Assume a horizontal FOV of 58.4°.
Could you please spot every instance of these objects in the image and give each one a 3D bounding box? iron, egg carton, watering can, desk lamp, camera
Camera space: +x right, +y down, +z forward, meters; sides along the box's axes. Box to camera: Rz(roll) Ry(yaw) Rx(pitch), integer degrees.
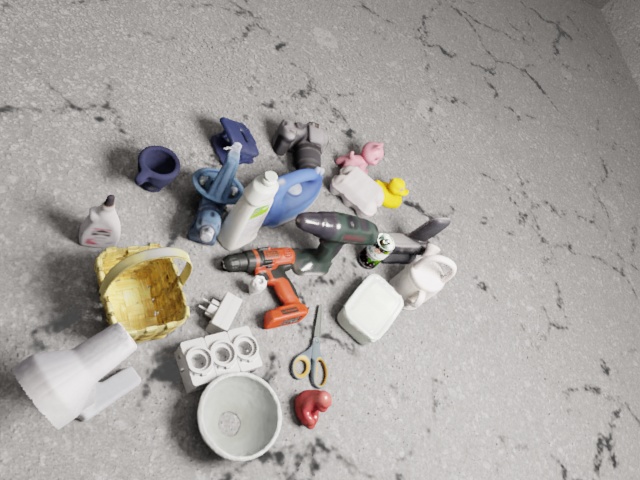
[{"bbox_3d":[-0.064,-0.132,1.416,0.259,0.141,0.118,-27,76,-39],"label":"iron"},{"bbox_3d":[0.102,-0.132,1.560,0.150,0.069,0.107,40,49,-1],"label":"egg carton"},{"bbox_3d":[0.260,0.086,1.427,0.101,0.193,0.173,10,56,-24],"label":"watering can"},{"bbox_3d":[-0.393,0.223,0.950,0.118,0.213,0.204,50,50,7],"label":"desk lamp"},{"bbox_3d":[-0.044,-0.246,1.528,0.143,0.100,0.137,13,55,-23],"label":"camera"}]

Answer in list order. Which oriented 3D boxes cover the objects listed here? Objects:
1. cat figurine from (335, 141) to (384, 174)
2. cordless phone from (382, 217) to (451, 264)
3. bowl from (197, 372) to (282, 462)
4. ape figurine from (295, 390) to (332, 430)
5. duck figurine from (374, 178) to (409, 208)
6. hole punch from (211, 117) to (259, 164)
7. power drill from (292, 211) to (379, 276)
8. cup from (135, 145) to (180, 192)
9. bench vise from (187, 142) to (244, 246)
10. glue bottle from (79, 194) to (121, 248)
[{"bbox_3d":[0.123,-0.236,1.607,0.128,0.117,0.067,-9,65,-34],"label":"cat figurine"},{"bbox_3d":[0.239,-0.017,1.487,0.148,0.184,0.094,-2,61,-31],"label":"cordless phone"},{"bbox_3d":[-0.162,0.343,1.097,0.168,0.074,0.167,15,54,-21],"label":"bowl"},{"bbox_3d":[-0.007,0.338,1.178,0.078,0.092,0.076,-23,73,-38],"label":"ape figurine"},{"bbox_3d":[0.200,-0.145,1.613,0.105,0.086,0.077,30,50,-10],"label":"duck figurine"},{"bbox_3d":[-0.208,-0.253,1.445,0.101,0.091,0.108,-14,68,-35],"label":"hole punch"},{"bbox_3d":[0.012,0.005,1.328,0.230,0.208,0.075,0,61,-30],"label":"power drill"},{"bbox_3d":[-0.374,-0.142,1.275,0.092,0.094,0.118,39,49,-2],"label":"cup"},{"bbox_3d":[-0.213,-0.098,1.257,0.122,0.219,0.207,2,59,-28],"label":"bench vise"},{"bbox_3d":[-0.426,-0.040,1.128,0.078,0.173,0.037,2,59,-28],"label":"glue bottle"}]
